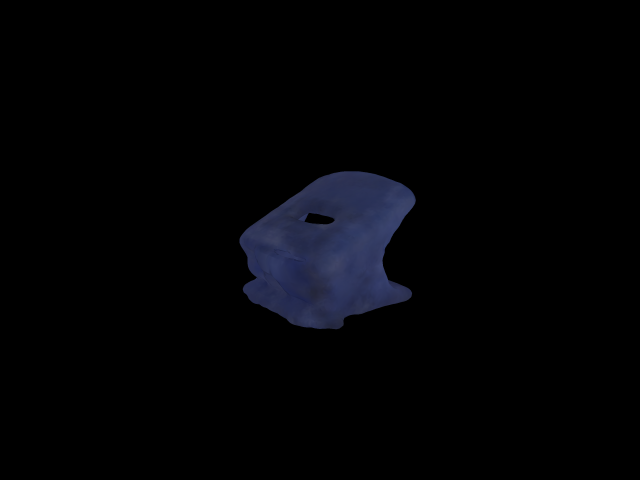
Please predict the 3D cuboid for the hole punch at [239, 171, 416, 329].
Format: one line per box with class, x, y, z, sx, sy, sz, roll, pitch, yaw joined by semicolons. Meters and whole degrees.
hole punch;0.004;0.001;0.400;0.101;0.091;0.108;-11;17;-37
